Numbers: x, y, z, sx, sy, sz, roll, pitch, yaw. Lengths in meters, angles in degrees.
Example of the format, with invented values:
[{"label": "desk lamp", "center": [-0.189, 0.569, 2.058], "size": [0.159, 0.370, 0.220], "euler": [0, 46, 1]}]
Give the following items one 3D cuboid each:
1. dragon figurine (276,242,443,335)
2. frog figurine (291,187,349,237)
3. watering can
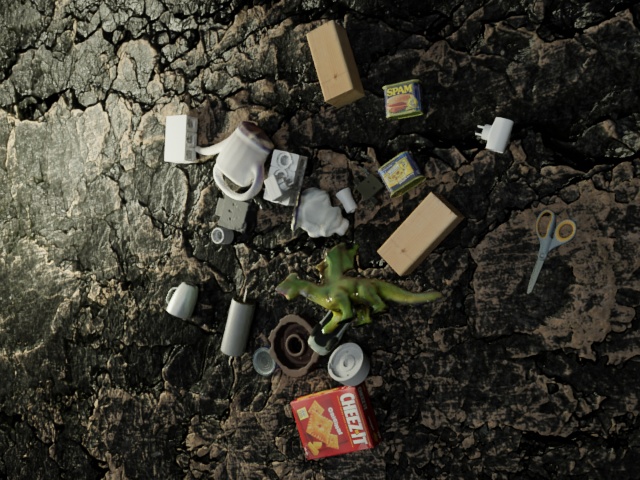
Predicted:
[{"label": "dragon figurine", "center": [0.090, 0.107, 1.362], "size": [0.411, 0.119, 0.248], "euler": [-14, 61, -5]}, {"label": "frog figurine", "center": [0.004, -0.073, 1.453], "size": [0.159, 0.122, 0.138], "euler": [11, 86, -8]}, {"label": "watering can", "center": [-0.265, -0.270, 1.587], "size": [0.222, 0.103, 0.353], "euler": [-54, 54, 13]}]
